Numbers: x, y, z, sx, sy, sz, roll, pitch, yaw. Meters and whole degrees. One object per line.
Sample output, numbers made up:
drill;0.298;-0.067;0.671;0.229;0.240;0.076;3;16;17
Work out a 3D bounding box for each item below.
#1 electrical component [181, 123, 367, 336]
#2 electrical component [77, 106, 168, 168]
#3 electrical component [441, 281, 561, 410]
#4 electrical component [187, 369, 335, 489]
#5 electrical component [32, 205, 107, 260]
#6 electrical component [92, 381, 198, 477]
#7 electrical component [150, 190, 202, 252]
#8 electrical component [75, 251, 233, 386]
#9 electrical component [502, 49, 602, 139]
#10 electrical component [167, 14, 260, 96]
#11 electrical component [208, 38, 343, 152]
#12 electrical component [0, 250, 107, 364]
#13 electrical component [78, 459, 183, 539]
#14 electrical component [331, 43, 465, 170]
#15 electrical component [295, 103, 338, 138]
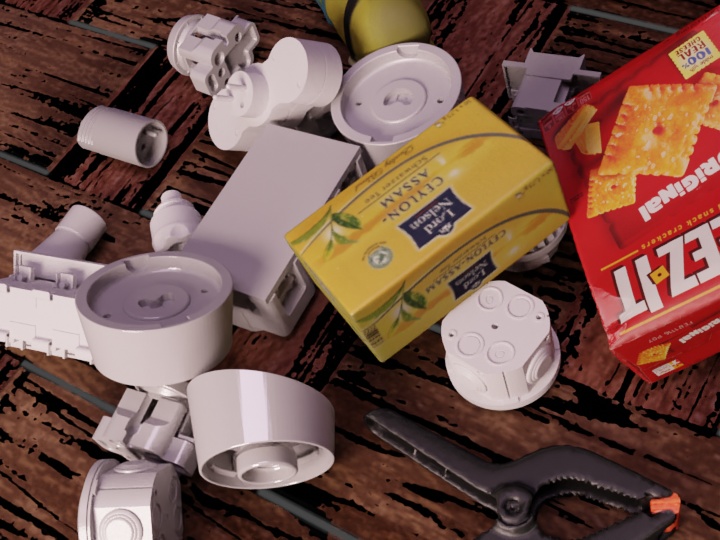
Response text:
electrical component;-0.064;-0.031;0.841;0.089;0.061;0.150;17;62;26
electrical component;-0.217;-0.121;0.961;0.081;0.043;0.043;18;63;27
electrical component;0.097;0.052;0.743;0.080;0.051;0.080;-8;54;11
electrical component;-0.065;0.107;0.723;0.099;0.099;0.064;-12;60;8
electrical component;-0.243;-0.022;0.901;0.044;0.044;0.065;13;56;24
electrical component;-0.144;0.108;0.770;0.078;0.058;0.057;12;63;23
electrical component;-0.151;-0.038;0.883;0.043;0.043;0.062;-19;52;2
electrical component;-0.140;0.039;0.754;0.108;0.060;0.108;-2;30;1
electrical component;0.152;-0.139;0.866;0.081;0.042;0.063;12;62;24
electrical component;-0.138;-0.201;0.986;0.057;0.058;0.078;23;65;26
electrical component;-0.085;-0.142;0.878;0.138;0.074;0.052;-29;71;44
electrical component;-0.228;0.033;0.834;0.121;0.063;0.078;9;102;21
electrical component;-0.153;0.166;0.718;0.051;0.080;0.080;-4;55;7
electrical component;0.037;-0.125;0.876;0.108;0.060;0.108;-10;54;14
electrical component;-0.046;-0.141;0.924;0.043;0.043;0.062;-39;53;-12
